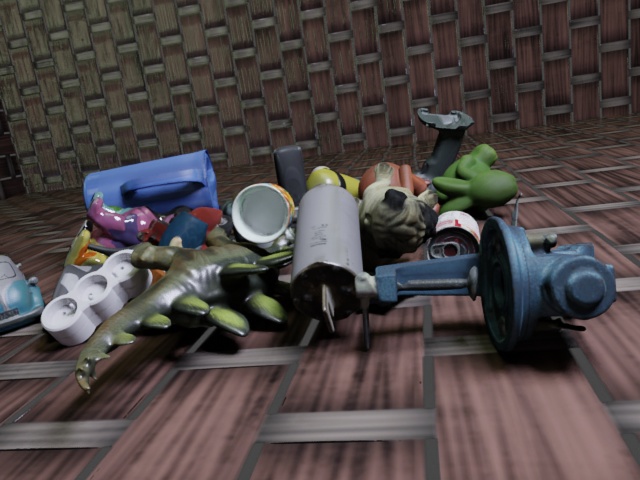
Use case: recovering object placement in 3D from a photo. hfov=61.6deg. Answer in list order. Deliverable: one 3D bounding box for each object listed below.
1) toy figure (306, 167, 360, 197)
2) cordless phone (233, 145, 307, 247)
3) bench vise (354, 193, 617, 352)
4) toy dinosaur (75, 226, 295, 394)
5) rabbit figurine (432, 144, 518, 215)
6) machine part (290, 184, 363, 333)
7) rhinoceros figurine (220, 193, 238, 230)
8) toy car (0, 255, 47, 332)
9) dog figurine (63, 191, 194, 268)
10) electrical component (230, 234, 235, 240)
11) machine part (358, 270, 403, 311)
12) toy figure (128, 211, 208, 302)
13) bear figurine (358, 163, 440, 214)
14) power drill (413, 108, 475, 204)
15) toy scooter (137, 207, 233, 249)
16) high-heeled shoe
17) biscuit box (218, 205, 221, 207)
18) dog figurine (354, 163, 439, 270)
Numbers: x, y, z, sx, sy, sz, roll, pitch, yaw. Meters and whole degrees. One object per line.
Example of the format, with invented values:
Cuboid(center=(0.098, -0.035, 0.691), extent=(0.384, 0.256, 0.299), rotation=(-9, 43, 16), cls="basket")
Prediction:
Cuboid(center=(0.055, -0.088, 1.039), extent=(0.180, 0.082, 0.089), rotation=(20, -8, -25), cls="toy figure")
Cuboid(center=(-0.080, -0.060, 0.905), extent=(0.147, 0.184, 0.089), rotation=(-10, 18, -6), cls="cordless phone")
Cuboid(center=(0.154, 0.036, 0.518), extent=(0.241, 0.128, 0.224), rotation=(-3, 11, 4), cls="bench vise")
Cuboid(center=(-0.131, 0.054, 0.638), extent=(0.199, 0.105, 0.471), rotation=(0, 17, 27), cls="toy dinosaur")
Cuboid(center=(0.285, -0.103, 0.986), extent=(0.159, 0.121, 0.170), rotation=(-16, 12, -4), cls="rabbit figurine")
Cuboid(center=(0.008, 0.008, 0.601), extent=(0.079, 0.079, 0.243), rotation=(-7, 32, 7), cls="machine part")
Cuboid(center=(-0.133, -0.048, 1.070), extent=(0.191, 0.073, 0.112), rotation=(13, 2, 39), cls="rhinoceros figurine")
Cuboid(center=(-0.469, 0.071, 0.779), extent=(0.109, 0.102, 0.162), rotation=(-17, 18, -34), cls="toy car")
Cuboid(center=(-0.316, 0.011, 0.955), extent=(0.219, 0.191, 0.108), rotation=(23, -1, -21), cls="dog figurine")
Cuboid(center=(-0.181, 0.004, 1.042), extent=(0.094, 0.021, 0.063), rotation=(-3, 14, 17), cls="electrical component")
Cuboid(center=(0.047, 0.056, 0.664), extent=(0.139, 0.039, 0.084), rotation=(6, 25, 42), cls="machine part")
Cuboid(center=(-0.220, 0.032, 0.773), extent=(0.058, 0.154, 0.064), rotation=(31, -4, 22), cls="toy figure")
Cuboid(center=(0.146, -0.052, 0.927), extent=(0.131, 0.120, 0.196), rotation=(32, 17, -39), cls="bear figurine")
Cuboid(center=(0.222, -0.160, 1.105), extent=(0.232, 0.207, 0.086), rotation=(2, 30, -3), cls="power drill")
Cuboid(center=(-0.219, -0.007, 0.881), extent=(0.135, 0.075, 0.184), rotation=(19, 28, -8), cls="toy scooter")
Cuboid(center=(-0.301, 0.075, 0.794), extent=(0.145, 0.086, 0.249), rotation=(20, 28, -14), cls="high-heeled shoe")
Cuboid(center=(-0.288, -0.023, 1.136), extent=(0.059, 0.062, 0.202), rotation=(2, 18, 32), cls="biscuit box")
Cuboid(center=(0.075, -0.002, 0.694), extent=(0.121, 0.172, 0.190), rotation=(22, 23, 4), cls="dog figurine")
